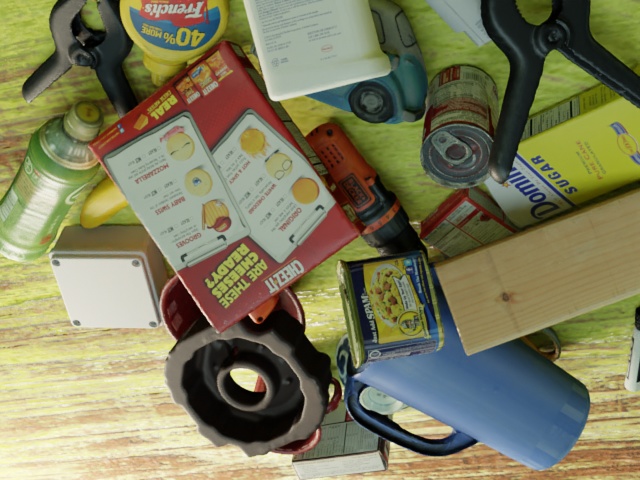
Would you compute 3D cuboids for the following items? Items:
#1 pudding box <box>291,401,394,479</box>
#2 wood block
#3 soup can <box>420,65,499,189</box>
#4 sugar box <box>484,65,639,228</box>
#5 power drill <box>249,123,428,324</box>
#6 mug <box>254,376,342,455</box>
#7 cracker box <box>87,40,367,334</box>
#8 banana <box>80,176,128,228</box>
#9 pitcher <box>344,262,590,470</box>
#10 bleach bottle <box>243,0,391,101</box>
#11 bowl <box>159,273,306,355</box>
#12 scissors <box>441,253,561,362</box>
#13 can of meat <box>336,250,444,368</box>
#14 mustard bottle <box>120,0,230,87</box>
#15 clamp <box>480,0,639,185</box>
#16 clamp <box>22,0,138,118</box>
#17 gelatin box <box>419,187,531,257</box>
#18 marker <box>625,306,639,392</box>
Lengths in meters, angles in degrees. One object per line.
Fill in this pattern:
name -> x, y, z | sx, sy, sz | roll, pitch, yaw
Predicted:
pudding box -> 0.027, 0.235, 1.267 | 0.114, 0.090, 0.039 | -12, 127, 18
wood block -> 0.219, 0.028, 1.005 | 0.206, 0.090, 0.091 | -20, 88, 5
soup can -> 0.126, -0.103, 0.956 | 0.068, 0.102, 0.068 | 5, 131, 6
sugar box -> 0.239, -0.082, 0.992 | 0.176, 0.048, 0.093 | -27, 120, 27
power drill -> -0.007, 0.001, 1.061 | 0.188, 0.057, 0.184 | -35, 107, 9
mug -> -0.028, 0.187, 1.242 | 0.117, 0.081, 0.093 | -18, 124, 23
cracker box -> -0.084, -0.049, 0.984 | 0.164, 0.072, 0.214 | -35, 90, 13
banana -> -0.173, -0.053, 1.095 | 0.198, 0.037, 0.069 | -11, 126, 18
pitcher -> 0.153, 0.151, 1.126 | 0.242, 0.145, 0.149 | 31, 139, -9
bleach bottle -> -0.021, -0.242, 0.837 | 0.103, 0.068, 0.251 | -11, 98, 16
bowl -> -0.091, 0.067, 1.170 | 0.162, 0.055, 0.162 | 5, 130, 6
scissors -> 0.175, 0.083, 1.162 | 0.201, 0.016, 0.096 | 35, 127, -18
can of meat -> 0.066, 0.064, 1.015 | 0.084, 0.102, 0.057 | -9, 164, -5
mustard bottle -> -0.125, -0.216, 0.935 | 0.096, 0.058, 0.192 | 9, 132, -12
clamp -> 0.181, -0.159, 0.885 | 0.164, 0.036, 0.210 | -28, 100, -6
clamp -> -0.208, -0.172, 1.002 | 0.120, 0.039, 0.172 | 18, 138, -14
gelatin box -> 0.157, -0.009, 1.079 | 0.089, 0.030, 0.073 | 32, 129, -16
marker -> 0.346, 0.117, 1.158 | 0.020, 0.020, 0.121 | 2, 130, 9
